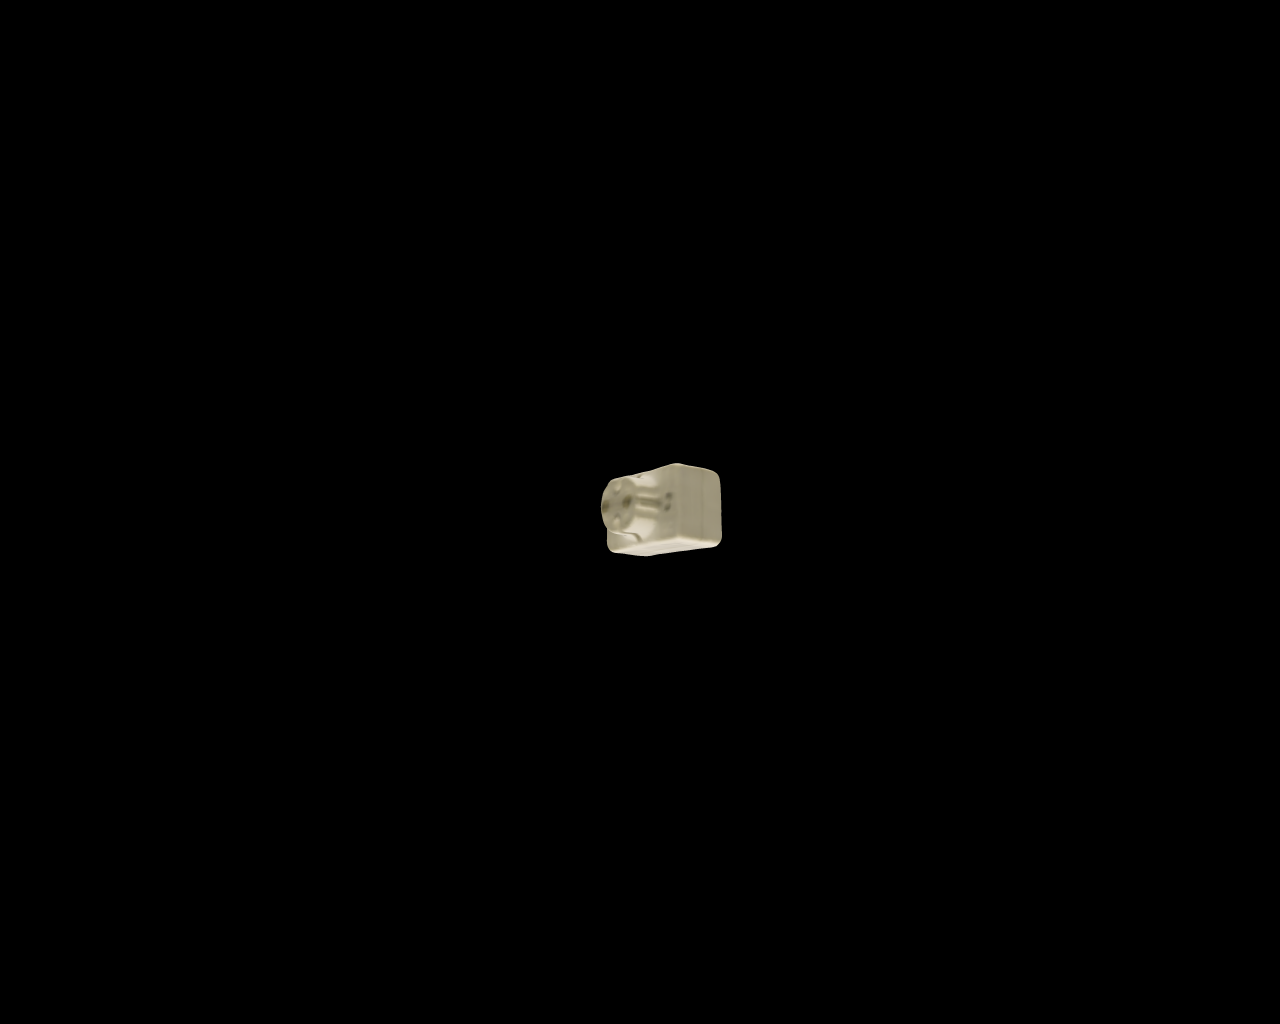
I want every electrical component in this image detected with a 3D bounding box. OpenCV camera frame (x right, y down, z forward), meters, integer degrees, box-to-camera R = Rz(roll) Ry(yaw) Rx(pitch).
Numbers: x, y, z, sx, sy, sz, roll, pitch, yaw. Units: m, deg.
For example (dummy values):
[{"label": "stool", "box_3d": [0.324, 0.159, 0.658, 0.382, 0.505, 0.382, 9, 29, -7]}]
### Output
[{"label": "electrical component", "box_3d": [0.001, -0.003, 0.650, 0.077, 0.047, 0.065, 10, -14, -42]}]
